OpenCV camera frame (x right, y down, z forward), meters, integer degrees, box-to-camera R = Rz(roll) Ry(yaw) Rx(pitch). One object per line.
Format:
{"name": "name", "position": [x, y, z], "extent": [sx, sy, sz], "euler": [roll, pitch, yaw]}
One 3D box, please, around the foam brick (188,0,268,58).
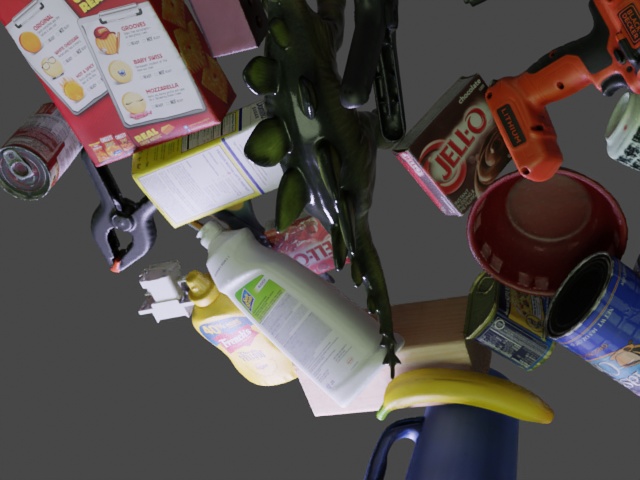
{"name": "foam brick", "position": [-0.090, -0.229, 1.048], "extent": [0.051, 0.053, 0.078], "euler": [-9, 124, 22]}

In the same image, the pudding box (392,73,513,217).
{"name": "pudding box", "position": [0.138, -0.093, 1.048], "extent": [0.090, 0.113, 0.039], "euler": [48, 162, -21]}

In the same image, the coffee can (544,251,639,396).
{"name": "coffee can", "position": [0.311, 0.091, 1.062], "extent": [0.140, 0.102, 0.103], "euler": [33, 127, -9]}

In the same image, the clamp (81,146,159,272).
{"name": "clamp", "position": [-0.216, -0.032, 1.240], "extent": [0.120, 0.039, 0.171], "euler": [14, 131, 11]}

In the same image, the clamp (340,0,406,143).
{"name": "clamp", "position": [0.048, -0.198, 0.960], "extent": [0.036, 0.164, 0.210], "euler": [-1, 91, 16]}

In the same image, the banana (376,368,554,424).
{"name": "banana", "position": [0.154, 0.169, 1.166], "extent": [0.198, 0.037, 0.069], "euler": [0, 139, 17]}

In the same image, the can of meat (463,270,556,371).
{"name": "can of meat", "position": [0.209, 0.084, 1.161], "extent": [0.084, 0.102, 0.058], "euler": [30, 127, -10]}

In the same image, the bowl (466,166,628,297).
{"name": "bowl", "position": [0.235, -0.020, 1.104], "extent": [0.162, 0.055, 0.162], "euler": [8, 127, 10]}

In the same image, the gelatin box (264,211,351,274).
{"name": "gelatin box", "position": [-0.008, 0.001, 1.198], "extent": [0.089, 0.030, 0.073], "euler": [-19, 117, 15]}

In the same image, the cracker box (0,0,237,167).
{"name": "cracker box", "position": [-0.209, -0.198, 1.094], "extent": [0.164, 0.072, 0.213], "euler": [-16, 118, 25]}

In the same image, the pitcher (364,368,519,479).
{"name": "pitcher", "position": [0.153, 0.253, 1.211], "extent": [0.145, 0.242, 0.149], "euler": [-22, 117, 28]}

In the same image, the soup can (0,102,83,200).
{"name": "soup can", "position": [-0.307, -0.099, 1.174], "extent": [0.068, 0.102, 0.068], "euler": [8, 127, 10]}

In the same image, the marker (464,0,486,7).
{"name": "marker", "position": [0.187, -0.242, 0.977], "extent": [0.121, 0.020, 0.020], "euler": [-17, 119, 27]}

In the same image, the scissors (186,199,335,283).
{"name": "scissors", "position": [-0.064, -0.019, 1.218], "extent": [0.201, 0.016, 0.096], "euler": [20, 126, -2]}

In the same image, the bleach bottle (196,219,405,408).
{"name": "bleach bottle", "position": [-0.032, 0.064, 1.171], "extent": [0.251, 0.068, 0.103], "euler": [42, 118, 8]}

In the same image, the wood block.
{"name": "wood block", "position": [0.086, 0.135, 1.241], "extent": [0.206, 0.090, 0.090], "euler": [-9, 122, 22]}

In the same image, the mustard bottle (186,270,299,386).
{"name": "mustard bottle", "position": [-0.095, 0.099, 1.262], "extent": [0.096, 0.058, 0.191], "euler": [-15, 133, 31]}

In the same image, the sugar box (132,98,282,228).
{"name": "sugar box", "position": [-0.103, -0.082, 1.138], "extent": [0.176, 0.048, 0.093], "euler": [-21, 134, 15]}

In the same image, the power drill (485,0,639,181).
{"name": "power drill", "position": [0.252, -0.131, 0.966], "extent": [0.188, 0.057, 0.184], "euler": [-36, 65, 36]}
